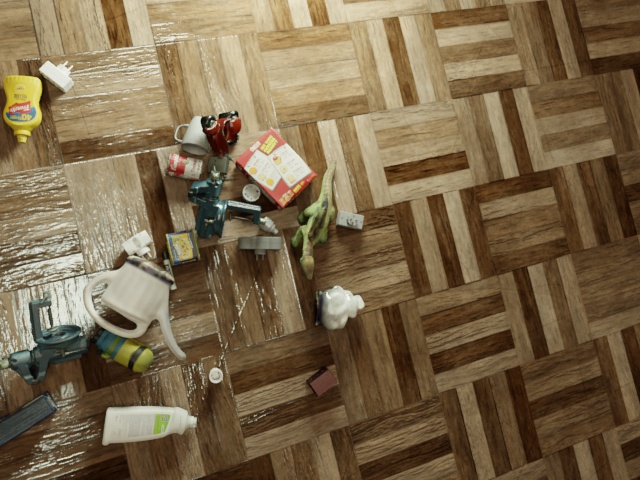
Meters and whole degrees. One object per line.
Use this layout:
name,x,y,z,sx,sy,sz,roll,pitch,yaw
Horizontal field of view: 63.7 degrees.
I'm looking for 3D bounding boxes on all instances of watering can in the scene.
watering can,-0.501,0.187,1.497,0.346,0.103,0.227,31,72,-12

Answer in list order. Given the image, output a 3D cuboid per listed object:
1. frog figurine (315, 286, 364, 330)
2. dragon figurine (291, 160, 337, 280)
frog figurine,0.066,0.217,1.646,0.159,0.120,0.140,1,66,-4
dragon figurine,0.005,-0.081,1.603,0.122,0.241,0.413,16,82,-9
